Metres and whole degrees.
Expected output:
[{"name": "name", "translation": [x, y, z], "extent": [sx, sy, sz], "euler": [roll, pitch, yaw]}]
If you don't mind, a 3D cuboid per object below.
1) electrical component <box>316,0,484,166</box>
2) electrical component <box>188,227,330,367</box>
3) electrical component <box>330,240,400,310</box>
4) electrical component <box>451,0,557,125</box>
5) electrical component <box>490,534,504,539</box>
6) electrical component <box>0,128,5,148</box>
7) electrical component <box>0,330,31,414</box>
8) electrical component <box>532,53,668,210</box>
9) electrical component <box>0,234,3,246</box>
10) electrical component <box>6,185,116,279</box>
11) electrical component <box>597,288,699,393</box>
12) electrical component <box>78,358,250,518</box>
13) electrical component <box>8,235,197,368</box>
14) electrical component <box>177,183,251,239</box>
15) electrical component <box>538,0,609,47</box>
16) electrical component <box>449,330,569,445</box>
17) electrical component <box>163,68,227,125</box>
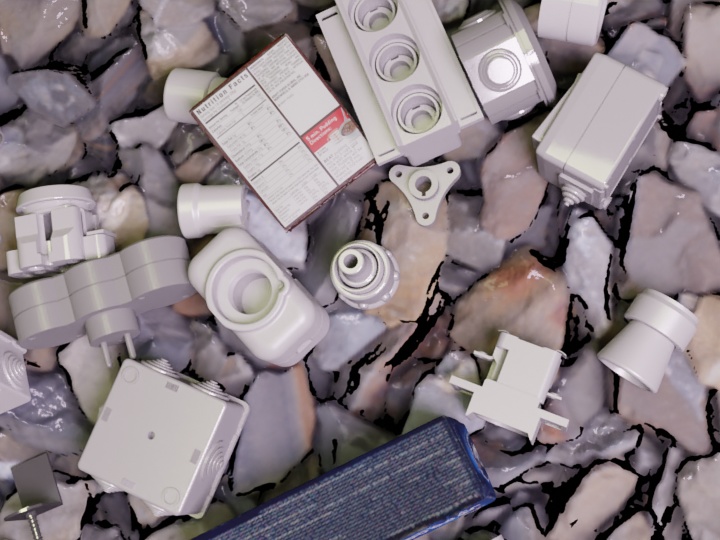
[{"name": "electrical component", "translation": [0.029, -0.140, 0.762], "extent": [0.079, 0.063, 0.121], "euler": [-23, 75, 6]}, {"name": "electrical component", "translation": [-0.072, 0.018, 0.754], "extent": [0.054, 0.059, 0.095], "euler": [-44, 74, 1]}, {"name": "electrical component", "translation": [0.000, 0.000, 0.741], "extent": [0.048, 0.062, 0.048], "euler": [-2, 79, 11]}, {"name": "electrical component", "translation": [0.099, -0.143, 0.741], "extent": [0.051, 0.080, 0.080], "euler": [-25, 75, 11]}, {"name": "electrical component", "translation": [0.091, 0.217, 0.690], "extent": [0.043, 0.043, 0.081], "euler": [-29, 75, 5]}, {"name": "electrical component", "translation": [-0.329, -0.118, 0.840], "extent": [0.079, 0.044, 0.077], "euler": [-31, 75, 4]}, {"name": "electrical component", "translation": [-0.296, 0.078, 0.769], "extent": [0.100, 0.099, 0.048], "euler": [-23, 63, 6]}, {"name": "electrical component", "translation": [0.156, -0.089, 0.727], "extent": [0.061, 0.062, 0.096], "euler": [31, 87, 15]}, {"name": "electrical component", "translation": [-0.337, -0.008, 0.818], "extent": [0.100, 0.048, 0.099], "euler": [22, 81, 12]}, {"name": "electrical component", "translation": [-0.223, -0.029, 0.795], "extent": [0.078, 0.058, 0.057], "euler": [-10, 80, 10]}, {"name": "electrical component", "translation": [0.189, 0.046, 0.703], "extent": [0.045, 0.045, 0.055], "euler": [34, 87, 16]}, {"name": "electrical component", "translation": [-0.138, 0.117, 0.754], "extent": [0.100, 0.048, 0.099], "euler": [22, 84, 15]}, {"name": "electrical component", "translation": [-0.181, 0.033, 0.777], "extent": [0.138, 0.052, 0.073], "euler": [-20, 76, 7]}, {"name": "electrical component", "translation": [-0.106, -0.044, 0.784], "extent": [0.046, 0.040, 0.040], "euler": [-3, 79, 6]}, {"name": "electrical component", "translation": [0.140, -0.216, 0.742], "extent": [0.074, 0.052, 0.138], "euler": [13, 59, 13]}, {"name": "electrical component", "translation": [0.104, 0.077, 0.716], "extent": [0.081, 0.042, 0.063], "euler": [20, 82, 14]}, {"name": "electrical component", "translation": [-0.109, -0.127, 0.799], "extent": [0.078, 0.040, 0.040], "euler": [9, 81, 13]}]
